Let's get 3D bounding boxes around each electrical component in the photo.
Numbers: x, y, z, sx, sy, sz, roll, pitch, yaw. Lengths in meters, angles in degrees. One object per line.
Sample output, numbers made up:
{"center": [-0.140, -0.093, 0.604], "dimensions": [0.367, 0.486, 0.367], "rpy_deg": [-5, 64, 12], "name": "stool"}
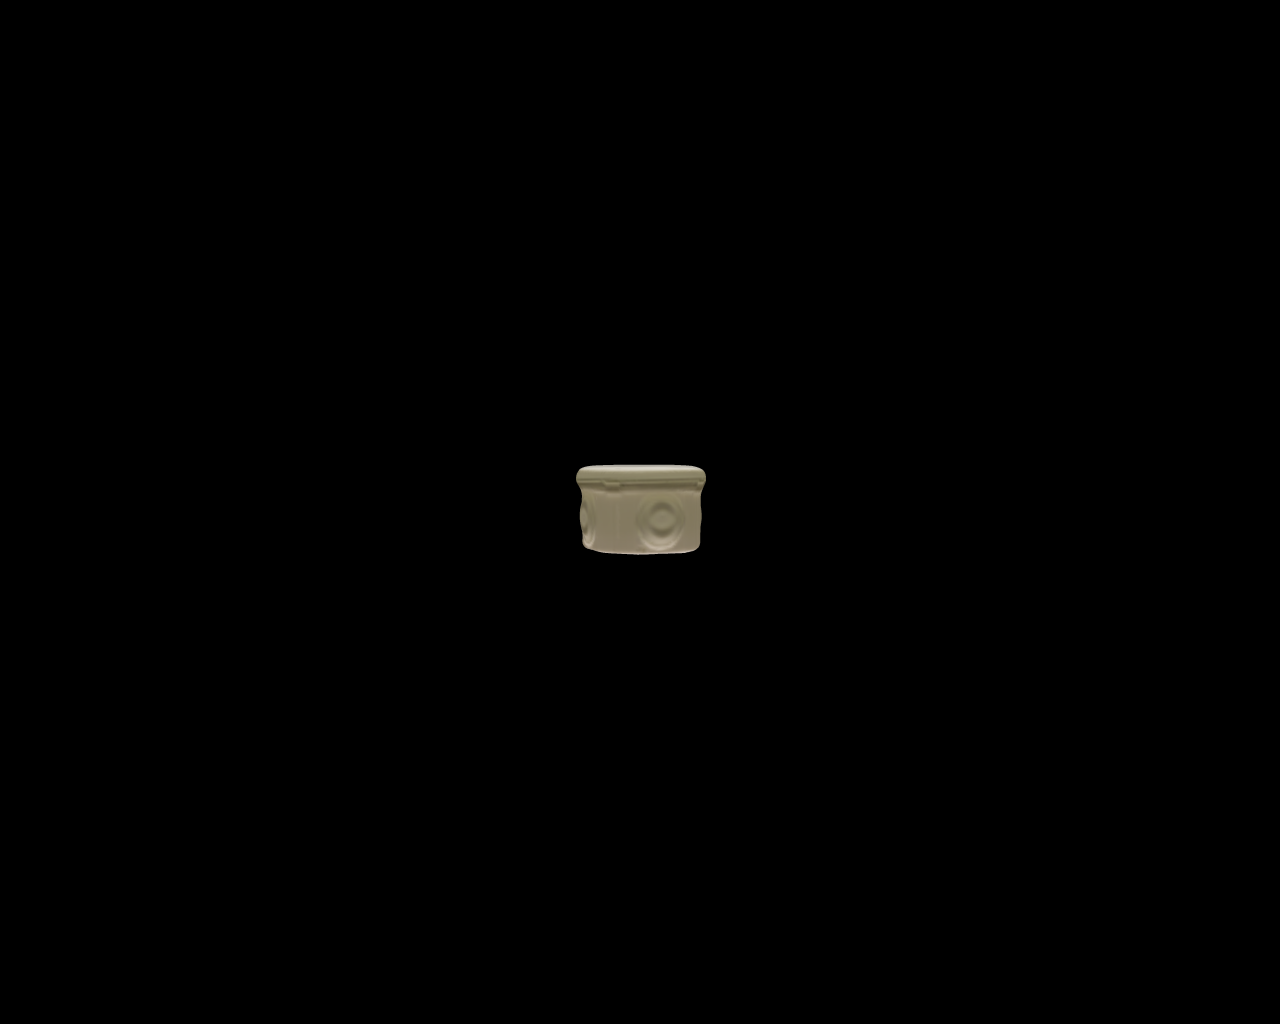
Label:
{"center": [0.001, -0.003, 0.650], "dimensions": [0.080, 0.051, 0.080], "rpy_deg": [0, 4, 0], "name": "electrical component"}
